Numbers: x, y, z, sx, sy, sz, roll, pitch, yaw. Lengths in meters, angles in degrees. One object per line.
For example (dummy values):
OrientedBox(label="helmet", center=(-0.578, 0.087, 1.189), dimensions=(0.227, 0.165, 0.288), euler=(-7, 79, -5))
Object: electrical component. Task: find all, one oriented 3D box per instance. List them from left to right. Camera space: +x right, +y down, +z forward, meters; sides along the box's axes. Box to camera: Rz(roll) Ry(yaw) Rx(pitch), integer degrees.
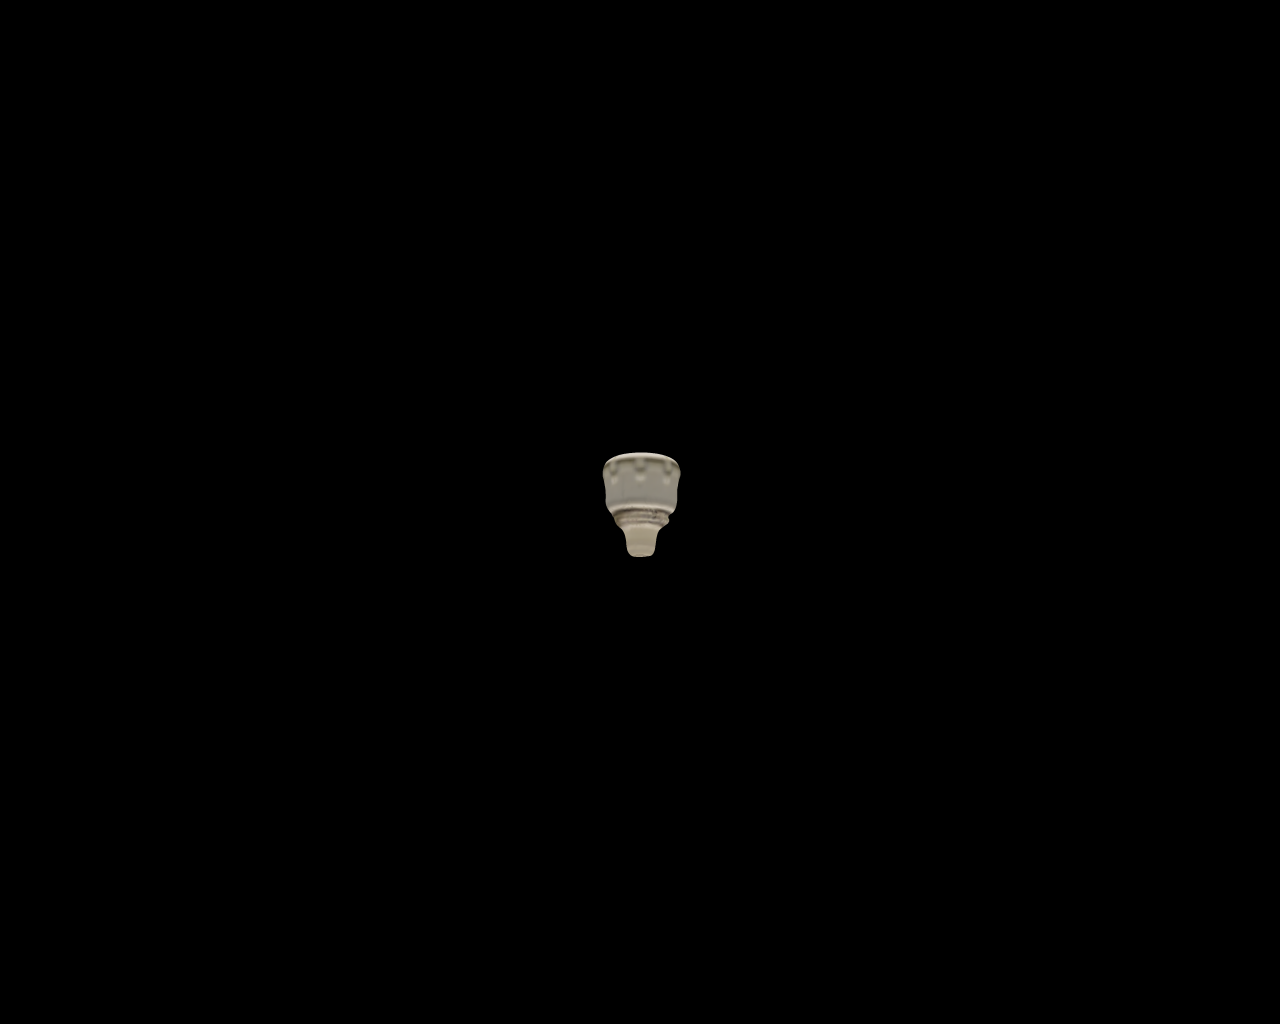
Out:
OrientedBox(label="electrical component", center=(0.001, -0.003, 0.650), dimensions=(0.048, 0.062, 0.048), euler=(0, -12, 0))
